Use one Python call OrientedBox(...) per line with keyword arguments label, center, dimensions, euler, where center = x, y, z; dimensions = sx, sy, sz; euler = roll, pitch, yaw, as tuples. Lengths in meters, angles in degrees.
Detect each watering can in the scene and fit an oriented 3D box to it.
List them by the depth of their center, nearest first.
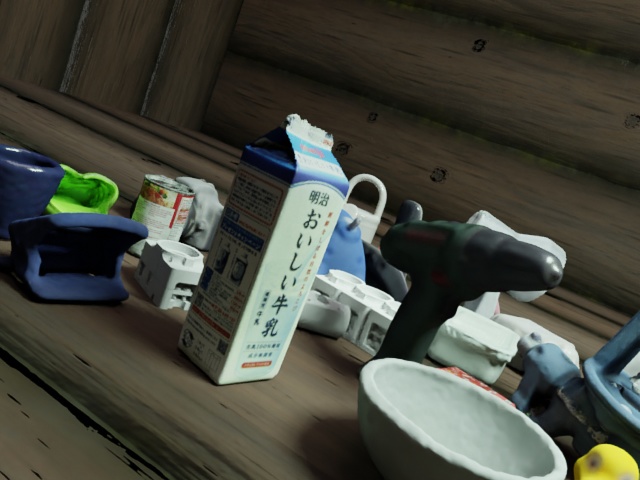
OrientedBox(label="watering can", center=(0.076, -0.043, 1.206), dimensions=(0.101, 0.194, 0.173), euler=(20, 10, -7))

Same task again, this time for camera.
OrientedBox(label="camera", center=(-0.229, -0.053, 0.874), dimensions=(0.142, 0.101, 0.137), euler=(25, 10, 22))

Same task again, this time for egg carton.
OrientedBox(label="egg carton", center=(0.340, 0.176, 0.935), dimensions=(0.108, 0.069, 0.149), euler=(14, 12, -36))

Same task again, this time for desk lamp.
OrientedBox(label="desk lamp", center=(0.305, 0.067, 1.028), dimensions=(0.203, 0.213, 0.118), euler=(20, 9, -8))

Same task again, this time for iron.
OrientedBox(label="iron", center=(0.009, 0.003, 0.957), dimensions=(0.119, 0.141, 0.257), euler=(18, 10, -18))

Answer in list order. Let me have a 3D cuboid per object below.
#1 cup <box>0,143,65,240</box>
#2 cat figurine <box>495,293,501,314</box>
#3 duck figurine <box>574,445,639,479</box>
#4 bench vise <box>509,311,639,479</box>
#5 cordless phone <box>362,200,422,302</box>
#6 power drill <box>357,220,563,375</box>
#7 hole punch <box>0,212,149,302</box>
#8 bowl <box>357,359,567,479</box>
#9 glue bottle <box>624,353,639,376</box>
OrientedBox(label="cup", center=(-0.353, -0.055, 0.635), dimensions=(0.117, 0.095, 0.092), euler=(24, 10, 15))
OrientedBox(label="cat figurine", center=(0.331, 0.109, 1.143), dimensions=(0.067, 0.118, 0.128), euler=(28, 12, 37))
OrientedBox(label="duck figurine", center=(0.226, 0.206, 0.463), dimensions=(0.077, 0.086, 0.105), euler=(28, 11, 35))
OrientedBox(label="bench vise", center=(0.304, 0.138, 0.608), dimensions=(0.206, 0.220, 0.122), euler=(28, 11, 35))
OrientedBox(label="cordless phone", center=(0.119, 0.009, 1.032), dimensions=(0.094, 0.185, 0.147), euler=(15, 12, -35))
OrientedBox(label="power drill", center=(0.125, 0.076, 0.600), dimensions=(0.076, 0.208, 0.228), euler=(15, 11, -31))
OrientedBox(label="hole punch", center=(-0.242, 0.003, 0.562), dimensions=(0.100, 0.091, 0.109), euler=(28, 12, 36))
OrientedBox(label="bowl", center=(0.097, 0.165, 0.449), dimensions=(0.167, 0.075, 0.167), euler=(21, 9, -3))
OrientedBox(label="glue bottle", center=(0.393, 0.173, 0.746), dimensions=(0.078, 0.173, 0.037), euler=(17, 10, -25))
